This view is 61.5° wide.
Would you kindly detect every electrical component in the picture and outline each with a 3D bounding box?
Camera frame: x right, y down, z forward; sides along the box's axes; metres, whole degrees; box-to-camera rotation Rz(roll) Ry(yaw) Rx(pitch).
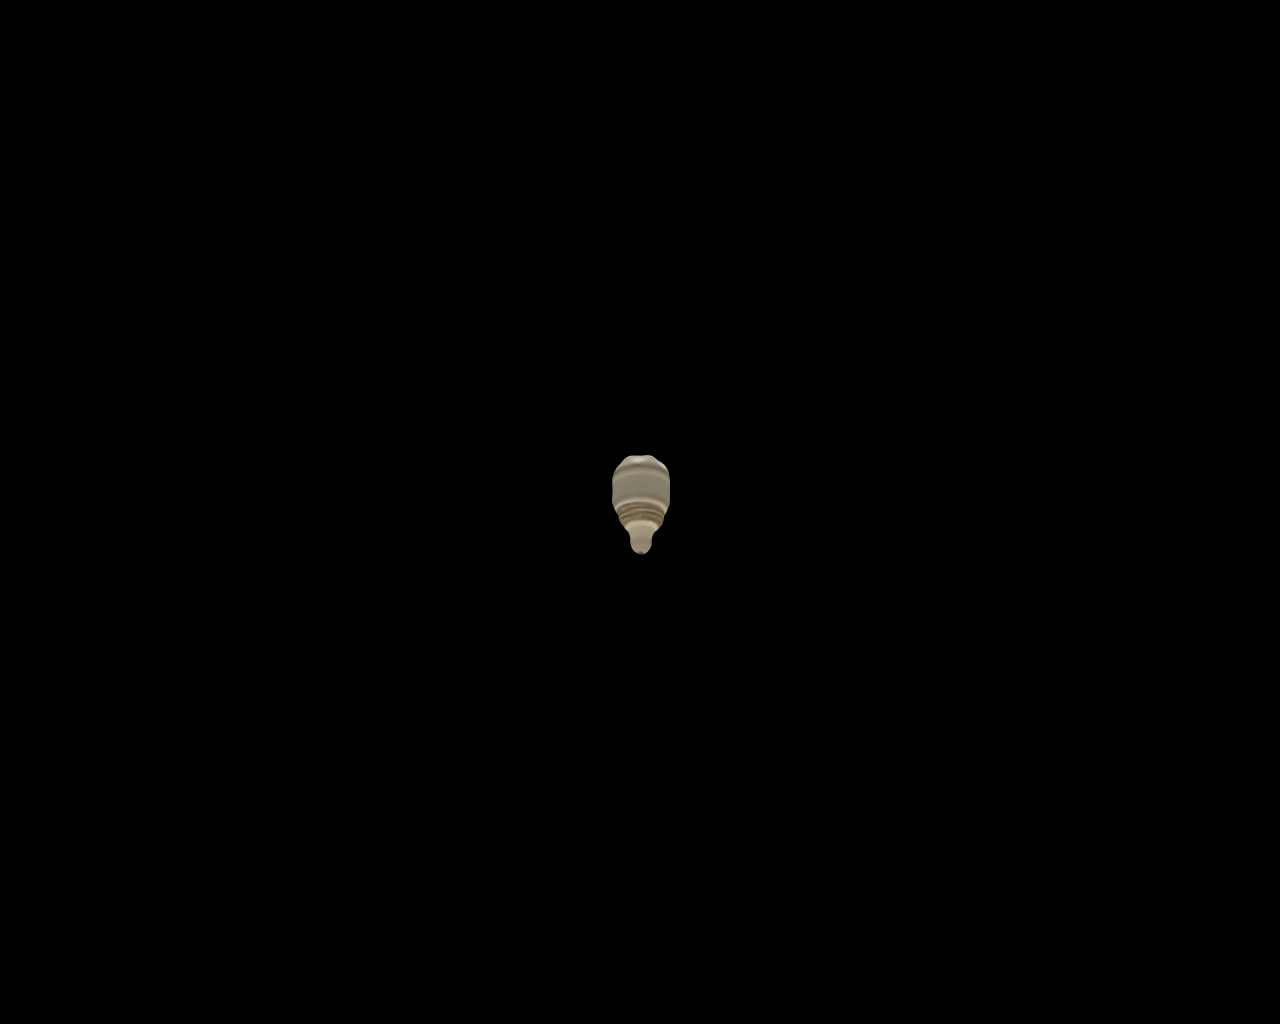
[{"bbox_3d":[0.001,-0.003,0.650,0.035,0.061,0.035,0,-26,0],"label":"electrical component"}]
